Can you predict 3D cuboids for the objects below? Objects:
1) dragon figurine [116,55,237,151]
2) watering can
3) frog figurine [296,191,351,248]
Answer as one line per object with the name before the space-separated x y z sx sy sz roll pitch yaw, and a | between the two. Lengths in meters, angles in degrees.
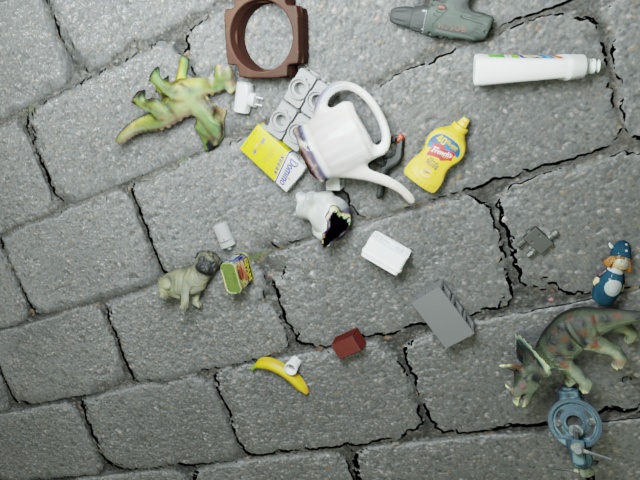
dragon figurine | -0.377 -0.344 1.425 0.242 0.124 0.404 43 116 -5
watering can | 0.075 -0.207 1.254 0.223 0.105 0.346 -25 95 13
frog figurine | 0.004 -0.069 1.378 0.162 0.124 0.134 38 141 47
